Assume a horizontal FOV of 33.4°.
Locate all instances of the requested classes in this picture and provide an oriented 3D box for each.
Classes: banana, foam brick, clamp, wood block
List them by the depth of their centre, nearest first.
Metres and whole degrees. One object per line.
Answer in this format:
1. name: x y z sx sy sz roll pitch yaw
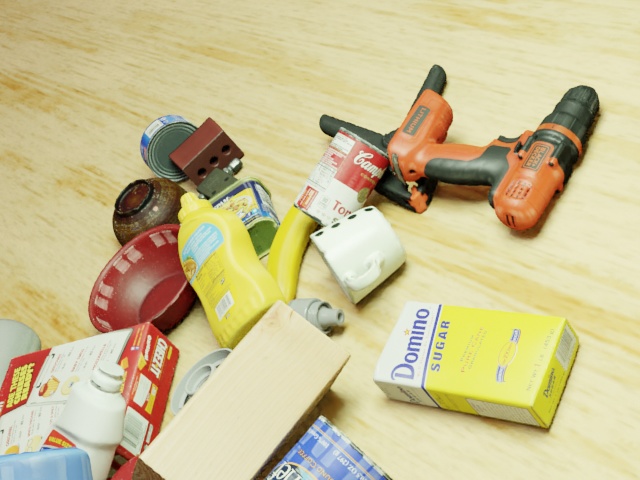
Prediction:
1. wood block: -0.073 0.168 0.996 0.091 0.090 0.205 37 58 7
2. banana: -0.019 -0.004 1.217 0.070 0.037 0.197 9 59 43
3. clamp: 0.081 -0.108 1.233 0.165 0.036 0.210 -19 46 15
4. foam brick: -0.150 -0.112 1.412 0.078 0.053 0.051 -45 39 -4

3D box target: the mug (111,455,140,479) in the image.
1. mug: -0.165 0.260 1.048 0.117 0.081 0.093 10 60 43

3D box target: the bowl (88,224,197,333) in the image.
1. bowl: -0.199 0.060 1.285 0.162 0.055 0.162 -22 42 21

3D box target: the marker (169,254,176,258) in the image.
1. marker: -0.223 0.027 1.364 0.121 0.020 0.020 -13 46 29

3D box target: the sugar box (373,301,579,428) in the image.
1. sugar box: 0.139 0.110 0.977 0.177 0.048 0.093 4 57 40

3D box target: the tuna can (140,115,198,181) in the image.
1. tuna can: -0.198 -0.124 1.435 0.086 0.086 0.034 -43 38 -4

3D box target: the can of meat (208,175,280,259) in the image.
1. can of meat: -0.098 -0.015 1.276 0.102 0.057 0.084 -34 41 9

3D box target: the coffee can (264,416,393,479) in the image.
1. coffee can: -0.009 0.239 0.927 0.140 0.102 0.103 -47 39 -9

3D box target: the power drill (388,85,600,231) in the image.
1. power drill: 0.180 -0.105 1.117 0.188 0.057 0.184 16 59 34

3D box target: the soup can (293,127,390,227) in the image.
1. soup can: 0.024 -0.063 1.170 0.102 0.068 0.069 -58 40 3

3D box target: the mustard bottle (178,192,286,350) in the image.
1. mustard bottle: -0.111 0.024 1.184 0.096 0.058 0.192 -52 56 36

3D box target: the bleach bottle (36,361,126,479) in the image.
1. bleach bottle: -0.255 0.232 1.071 0.103 0.067 0.251 38 110 46

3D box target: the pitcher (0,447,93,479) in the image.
1. pitcher: -0.236 0.310 0.942 0.145 0.149 0.243 -13 77 21

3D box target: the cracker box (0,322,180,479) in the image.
1. cracker box: -0.274 0.196 1.205 0.214 0.072 0.164 -17 44 27
